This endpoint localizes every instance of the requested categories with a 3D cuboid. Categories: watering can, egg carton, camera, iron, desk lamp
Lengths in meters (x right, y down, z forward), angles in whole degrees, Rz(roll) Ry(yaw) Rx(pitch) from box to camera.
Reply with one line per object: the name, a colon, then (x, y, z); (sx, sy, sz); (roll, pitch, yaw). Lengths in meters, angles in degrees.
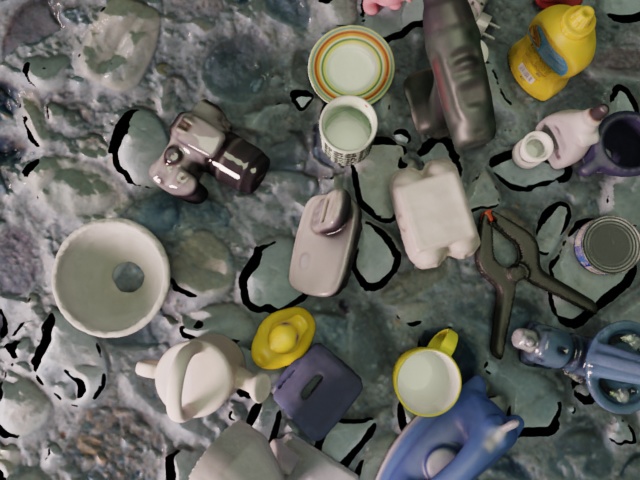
watering can: (-0.154, 0.178, 0.750); (0.173, 0.194, 0.101); (-14, 84, 0)
egg carton: (0.163, -0.038, 0.826); (0.107, 0.069, 0.150); (-17, 85, 0)
camera: (-0.152, -0.113, 0.823); (0.137, 0.101, 0.143); (31, 86, 4)
iron: (0.161, 0.306, 0.759); (0.258, 0.141, 0.118); (-44, 85, -3)
desk lamp: (-0.053, 0.315, 0.726); (0.203, 0.213, 0.118); (30, 86, 4)

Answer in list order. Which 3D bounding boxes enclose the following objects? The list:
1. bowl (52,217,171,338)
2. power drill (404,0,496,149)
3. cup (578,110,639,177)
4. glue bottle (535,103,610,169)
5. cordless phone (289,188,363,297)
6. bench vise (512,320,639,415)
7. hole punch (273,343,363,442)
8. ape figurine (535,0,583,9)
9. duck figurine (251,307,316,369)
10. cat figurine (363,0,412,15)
bowl: (-0.288, 0.054, 0.823); (0.167, 0.075, 0.167); (0, 85, 1)
power drill: (0.168, -0.225, 0.773); (0.075, 0.208, 0.230); (-17, 85, 0)
cup: (0.407, -0.120, 0.816); (0.118, 0.095, 0.091); (-34, 85, -2)
glue bottle: (0.349, -0.151, 0.781); (0.037, 0.173, 0.078); (-22, 85, -1)
cordless phone: (0.007, 0.003, 0.767); (0.094, 0.185, 0.148); (10, 85, 2)
bench vise: (0.359, 0.166, 0.729); (0.207, 0.220, 0.121); (-3, 85, 1)
hole punch: (-0.005, 0.209, 0.796); (0.101, 0.091, 0.109); (40, 87, 4)
ape figurine: (0.360, -0.378, 0.842); (0.078, 0.092, 0.076); (-24, 85, -1)
duck figurine: (-0.054, 0.140, 0.805); (0.104, 0.086, 0.077); (-41, 85, -3)
cat figurine: (0.094, -0.390, 0.835); (0.067, 0.118, 0.128); (-12, 85, 0)
